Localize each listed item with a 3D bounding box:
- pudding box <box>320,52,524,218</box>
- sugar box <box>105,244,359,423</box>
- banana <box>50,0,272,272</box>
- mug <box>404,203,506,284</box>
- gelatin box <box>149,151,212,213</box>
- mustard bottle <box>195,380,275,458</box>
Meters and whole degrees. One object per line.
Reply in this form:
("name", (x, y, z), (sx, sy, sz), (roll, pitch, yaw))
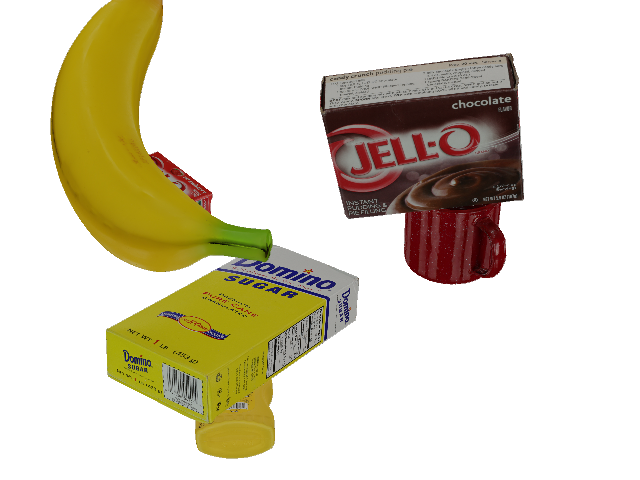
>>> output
("pudding box", (0.062, -0.060, 0.632), (0.113, 0.039, 0.090), (-8, -42, 8))
("sugar box", (-0.058, 0.059, 0.764), (0.093, 0.048, 0.175), (20, 34, 29))
("banana", (-0.082, -0.048, 0.458), (0.069, 0.037, 0.198), (-8, 45, -20))
("mug", (0.122, -0.010, 0.929), (0.093, 0.081, 0.117), (-20, 38, -26))
("gelatin box", (-0.153, -0.042, 0.969), (0.073, 0.030, 0.089), (-22, 45, -35))
("mustard bottle", (-0.108, 0.198, 1.360), (0.096, 0.058, 0.191), (-4, 26, -3))
